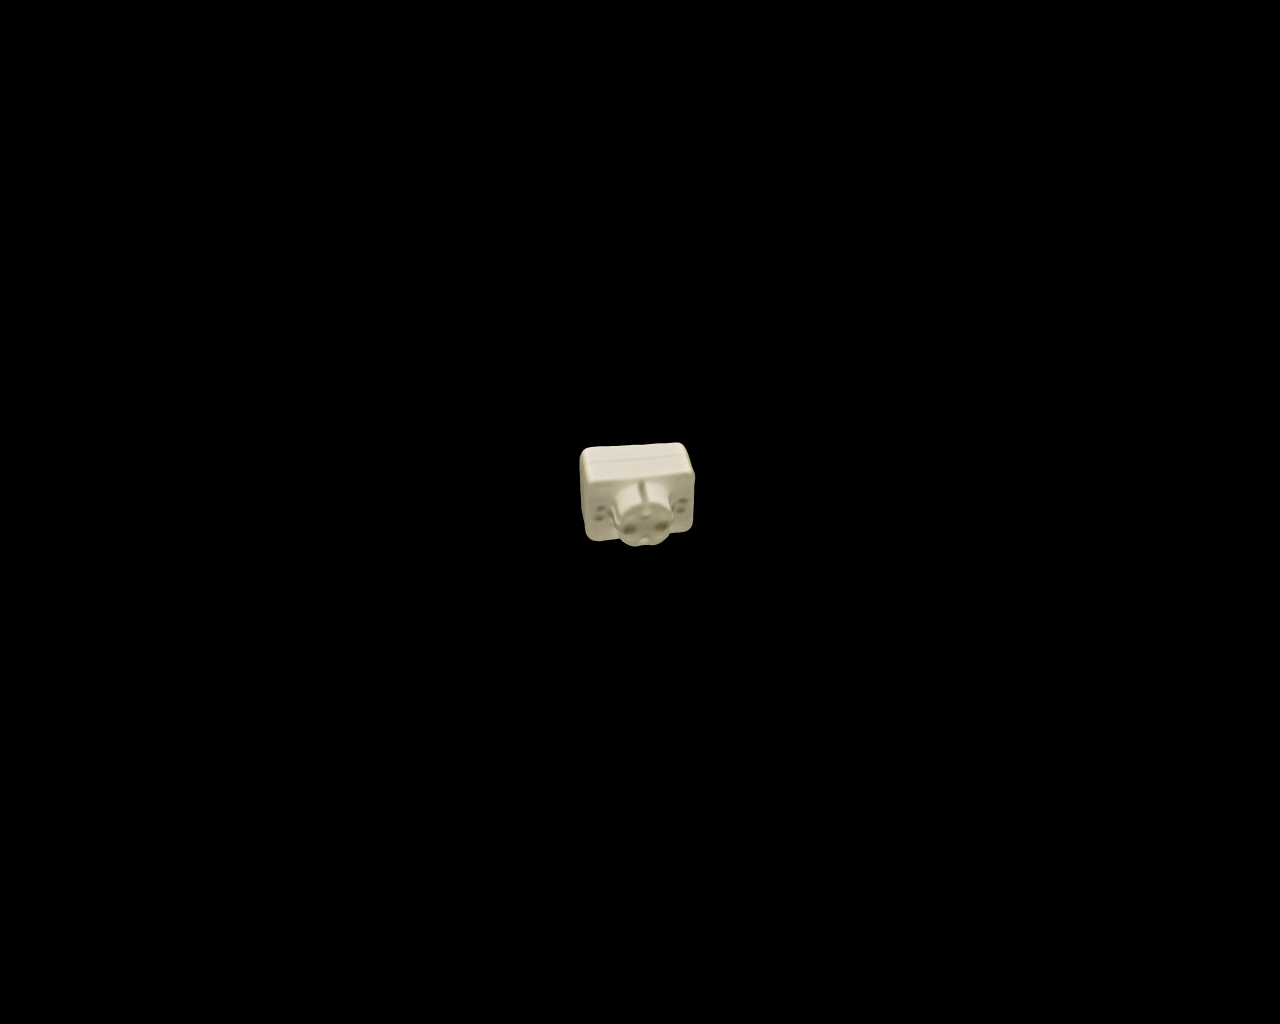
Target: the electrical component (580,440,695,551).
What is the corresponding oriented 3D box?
[{"bbox_3d":[0.001,-0.003,0.650,0.066,0.047,0.077,-5,36,-7],"label":"electrical component"}]
